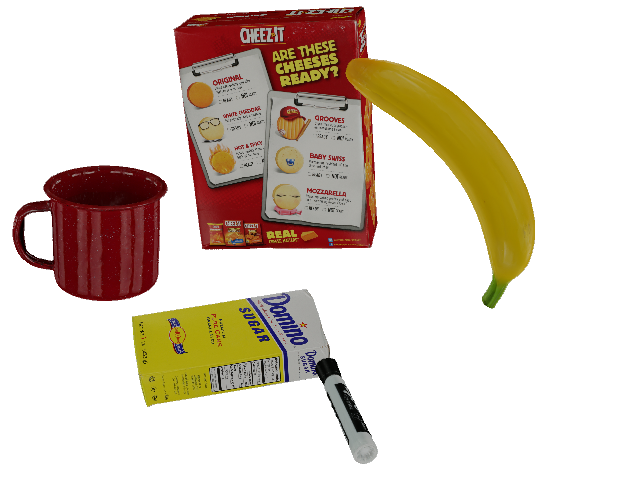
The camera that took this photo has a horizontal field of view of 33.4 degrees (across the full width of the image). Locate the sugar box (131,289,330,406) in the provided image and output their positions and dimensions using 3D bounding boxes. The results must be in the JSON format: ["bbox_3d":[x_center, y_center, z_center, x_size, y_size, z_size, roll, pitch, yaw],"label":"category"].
[{"bbox_3d":[-0.085,0.099,1.010,0.176,0.048,0.093,-11,36,-8],"label":"sugar box"}]

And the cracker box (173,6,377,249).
[{"bbox_3d":[-0.035,-0.100,0.980,0.164,0.214,0.072,-1,23,10],"label":"cracker box"}]

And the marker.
[{"bbox_3d":[0.018,0.129,0.836,0.020,0.020,0.121,0,27,-16],"label":"marker"}]

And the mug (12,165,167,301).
[{"bbox_3d":[-0.178,-0.004,0.827,0.117,0.081,0.093,-3,24,-17],"label":"mug"}]

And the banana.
[{"bbox_3d":[0.092,-0.050,0.722,0.070,0.198,0.037,-30,1,17],"label":"banana"}]
